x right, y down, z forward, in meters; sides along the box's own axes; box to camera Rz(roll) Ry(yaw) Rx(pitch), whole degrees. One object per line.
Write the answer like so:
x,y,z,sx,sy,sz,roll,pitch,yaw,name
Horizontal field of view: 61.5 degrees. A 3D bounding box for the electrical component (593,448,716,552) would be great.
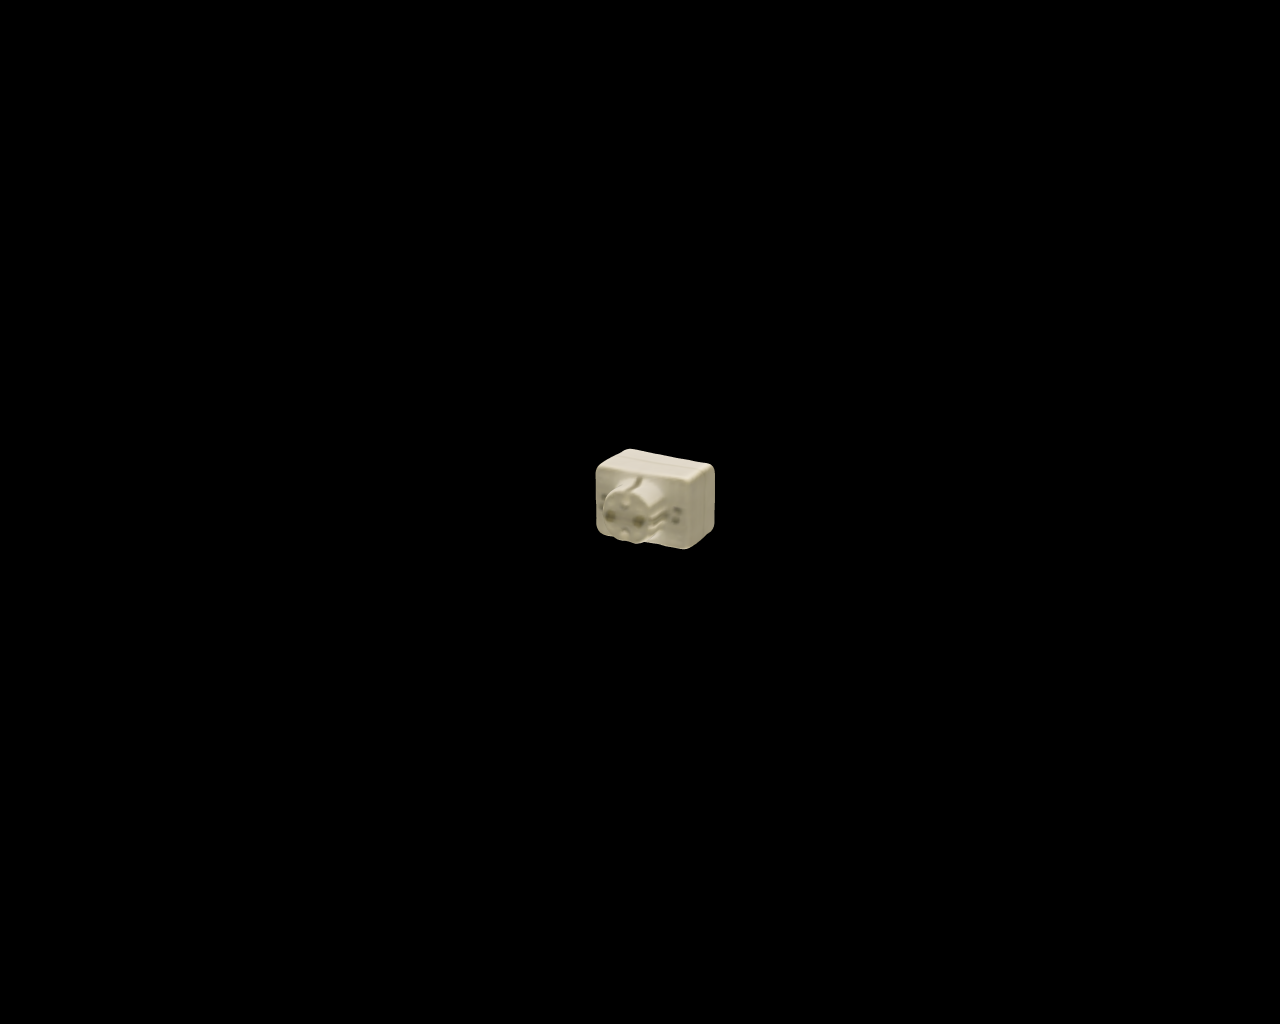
0.001,-0.003,0.650,0.066,0.047,0.077,11,23,27,electrical component
